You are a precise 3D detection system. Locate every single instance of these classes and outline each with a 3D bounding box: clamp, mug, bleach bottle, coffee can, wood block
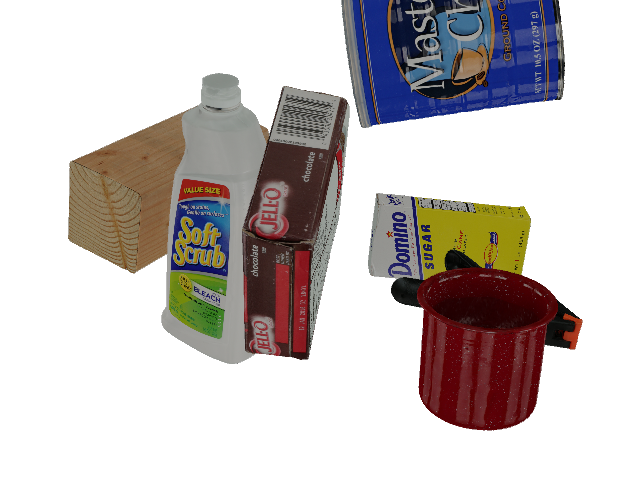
[{"bbox_3d":[0.163,0.053,0.997,0.172,0.039,0.120,20,31,19],"label":"clamp"},{"bbox_3d":[0.107,0.069,0.734,0.093,0.081,0.117,-2,25,-8],"label":"mug"},{"bbox_3d":[-0.087,-0.021,0.885,0.103,0.251,0.068,26,40,30],"label":"bleach bottle"},{"bbox_3d":[0.091,-0.139,0.744,0.140,0.103,0.102,-7,-1,6],"label":"coffee can"},{"bbox_3d":[-0.150,-0.059,1.084,0.090,0.091,0.205,25,34,23],"label":"wood block"}]

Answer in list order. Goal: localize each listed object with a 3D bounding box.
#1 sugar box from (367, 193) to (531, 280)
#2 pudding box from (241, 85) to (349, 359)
[{"bbox_3d":[0.147,0.002,1.233,0.176,0.093,0.048,4,23,-3],"label":"sugar box"},{"bbox_3d":[-0.013,-0.009,0.550,0.039,0.113,0.090,10,-43,5],"label":"pudding box"}]
